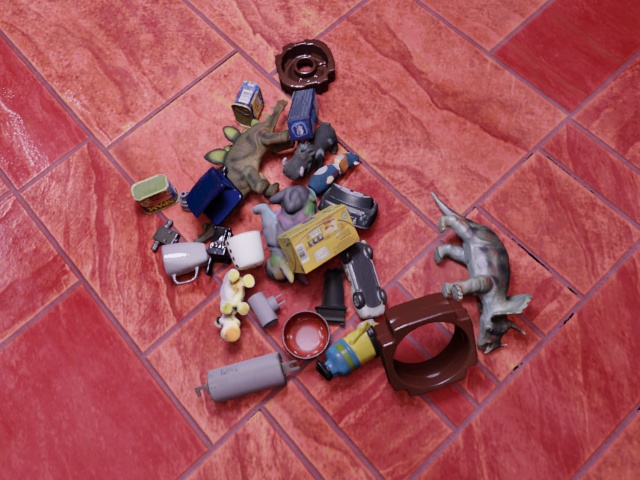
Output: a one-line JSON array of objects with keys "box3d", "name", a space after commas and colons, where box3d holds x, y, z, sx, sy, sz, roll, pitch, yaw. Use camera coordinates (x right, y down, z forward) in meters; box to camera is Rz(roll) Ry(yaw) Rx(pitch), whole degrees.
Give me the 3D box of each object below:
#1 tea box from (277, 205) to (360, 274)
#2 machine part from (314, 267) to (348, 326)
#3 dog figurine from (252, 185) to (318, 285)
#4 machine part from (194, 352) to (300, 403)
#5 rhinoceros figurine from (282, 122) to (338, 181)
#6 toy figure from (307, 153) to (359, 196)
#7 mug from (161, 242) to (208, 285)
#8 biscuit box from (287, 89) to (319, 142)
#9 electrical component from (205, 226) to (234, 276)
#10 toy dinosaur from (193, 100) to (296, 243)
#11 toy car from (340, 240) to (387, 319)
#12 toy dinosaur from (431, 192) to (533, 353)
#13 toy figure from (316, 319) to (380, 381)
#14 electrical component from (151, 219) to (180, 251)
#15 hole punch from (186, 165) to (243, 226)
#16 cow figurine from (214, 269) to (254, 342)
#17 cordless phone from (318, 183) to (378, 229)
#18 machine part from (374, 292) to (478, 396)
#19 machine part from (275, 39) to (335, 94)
[{"box3d": [-0.003, -0.004, 1.242, 0.170, 0.068, 0.098, -30, 105, -28], "name": "tea box"}, {"box3d": [0.030, 0.134, 1.290, 0.084, 0.039, 0.139, 4, 78, 11], "name": "machine part"}, {"box3d": [-0.065, 0.000, 1.304, 0.192, 0.108, 0.219, -28, 70, 22], "name": "dog figurine"}, {"box3d": [-0.165, 0.311, 1.220, 0.243, 0.079, 0.079, -14, 69, -1], "name": "machine part"}, {"box3d": [-0.022, -0.223, 1.392, 0.073, 0.112, 0.190, 35, 68, 13], "name": "rhinoceros figurine"}, {"box3d": [0.038, -0.178, 1.395, 0.154, 0.057, 0.064, -42, 54, -9], "name": "toy figure"}, {"box3d": [-0.329, 0.053, 1.330, 0.107, 0.080, 0.109, -14, 64, -10], "name": "mug"}, {"box3d": [-0.044, -0.329, 1.405, 0.063, 0.059, 0.203, -6, 35, 10], "name": "biscuit box"}, {"box3d": [-0.248, 0.032, 1.333, 0.048, 0.074, 0.119, 7, 66, 8], "name": "electrical component"}, {"box3d": [-0.203, -0.173, 1.396, 0.199, 0.105, 0.471, 19, 77, 19], "name": "toy dinosaur"}, {"box3d": [0.103, 0.090, 1.290, 0.073, 0.056, 0.202, -8, 67, -17], "name": "toy car"}, {"box3d": [0.378, 0.050, 1.260, 0.192, 0.131, 0.405, 1, 65, -8], "name": "toy dinosaur"}, {"box3d": [0.078, 0.253, 1.223, 0.180, 0.082, 0.089, -36, 90, -16], "name": "toy figure"}, {"box3d": [-0.394, -0.007, 1.387, 0.063, 0.021, 0.094, 22, 72, 12], "name": "electrical component"}, {"box3d": [-0.270, -0.112, 1.311, 0.142, 0.092, 0.116, -49, 64, 10], "name": "hole punch"}, {"box3d": [-0.213, 0.157, 1.280, 0.068, 0.098, 0.167, 15, 76, -23], "name": "cow figurine"}, {"box3d": [0.053, -0.036, 1.344, 0.147, 0.088, 0.184, 22, 84, 11], "name": "cordless phone"}, {"box3d": [0.227, 0.224, 1.161, 0.201, 0.200, 0.087, -19, 28, -3], "name": "machine part"}, {"box3d": [-0.041, -0.484, 1.520, 0.179, 0.056, 0.179, -1, 68, 3], "name": "machine part"}]
